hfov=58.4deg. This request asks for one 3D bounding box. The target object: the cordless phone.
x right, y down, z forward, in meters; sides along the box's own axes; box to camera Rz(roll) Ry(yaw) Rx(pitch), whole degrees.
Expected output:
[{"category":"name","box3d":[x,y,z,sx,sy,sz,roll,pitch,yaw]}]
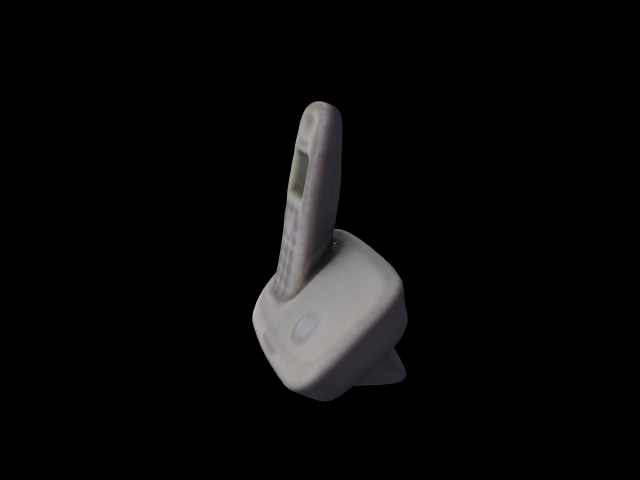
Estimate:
[{"category":"cordless phone","box3d":[0.004,0.001,0.400,0.094,0.185,0.147,-7,19,-20]}]
